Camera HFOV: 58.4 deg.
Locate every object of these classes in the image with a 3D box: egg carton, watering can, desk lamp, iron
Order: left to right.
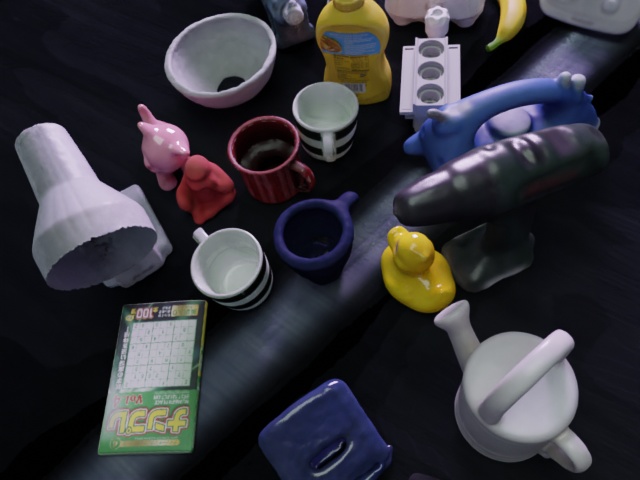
[{"bbox_3d":[-0.260,-0.023,0.663,0.118,0.214,0.202,-31,61,-9],"label":"desk lamp"},{"bbox_3d":[0.176,-0.378,0.876,0.150,0.069,0.107,5,62,11],"label":"egg carton"},{"bbox_3d":[0.173,0.132,0.523,0.172,0.194,0.101,26,68,21],"label":"watering can"},{"bbox_3d":[0.237,-0.145,0.697,0.258,0.142,0.118,-20,60,-2],"label":"iron"}]

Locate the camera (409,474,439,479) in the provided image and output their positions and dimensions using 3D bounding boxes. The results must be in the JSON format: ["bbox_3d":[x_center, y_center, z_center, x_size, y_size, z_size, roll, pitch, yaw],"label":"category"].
[{"bbox_3d":[0.104,0.288,0.501,0.143,0.101,0.137,16,65,17],"label":"camera"}]

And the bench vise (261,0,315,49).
[{"bbox_3d":[-0.064,-0.415,0.847,0.121,0.220,0.207,-38,62,-12],"label":"bench vise"}]

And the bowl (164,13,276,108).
[{"bbox_3d":[-0.139,-0.254,0.853,0.167,0.075,0.167,-4,61,7],"label":"bowl"}]

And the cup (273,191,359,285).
[{"bbox_3d":[0.006,0.002,0.677,0.091,0.095,0.118,35,72,24],"label":"cup"}]

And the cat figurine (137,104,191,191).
[{"bbox_3d":[-0.213,-0.131,0.771,0.067,0.118,0.127,-29,61,-8],"label":"cat figurine"}]

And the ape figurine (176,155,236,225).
[{"bbox_3d":[-0.152,-0.074,0.745,0.077,0.092,0.076,1,61,9],"label":"ape figurine"}]

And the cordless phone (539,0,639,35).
[{"bbox_3d":[0.390,-0.384,0.780,0.147,0.185,0.094,25,68,21],"label":"cordless phone"}]

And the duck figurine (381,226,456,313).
[{"bbox_3d":[0.111,0.028,0.652,0.077,0.086,0.104,-33,62,-10],"label":"duck figurine"}]

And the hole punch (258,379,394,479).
[{"bbox_3d":[0.009,0.206,0.566,0.109,0.091,0.101,-35,62,-11],"label":"hole punch"}]

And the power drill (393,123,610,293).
[{"bbox_3d":[0.182,-0.028,0.601,0.229,0.209,0.075,-26,60,-6],"label":"power drill"}]
